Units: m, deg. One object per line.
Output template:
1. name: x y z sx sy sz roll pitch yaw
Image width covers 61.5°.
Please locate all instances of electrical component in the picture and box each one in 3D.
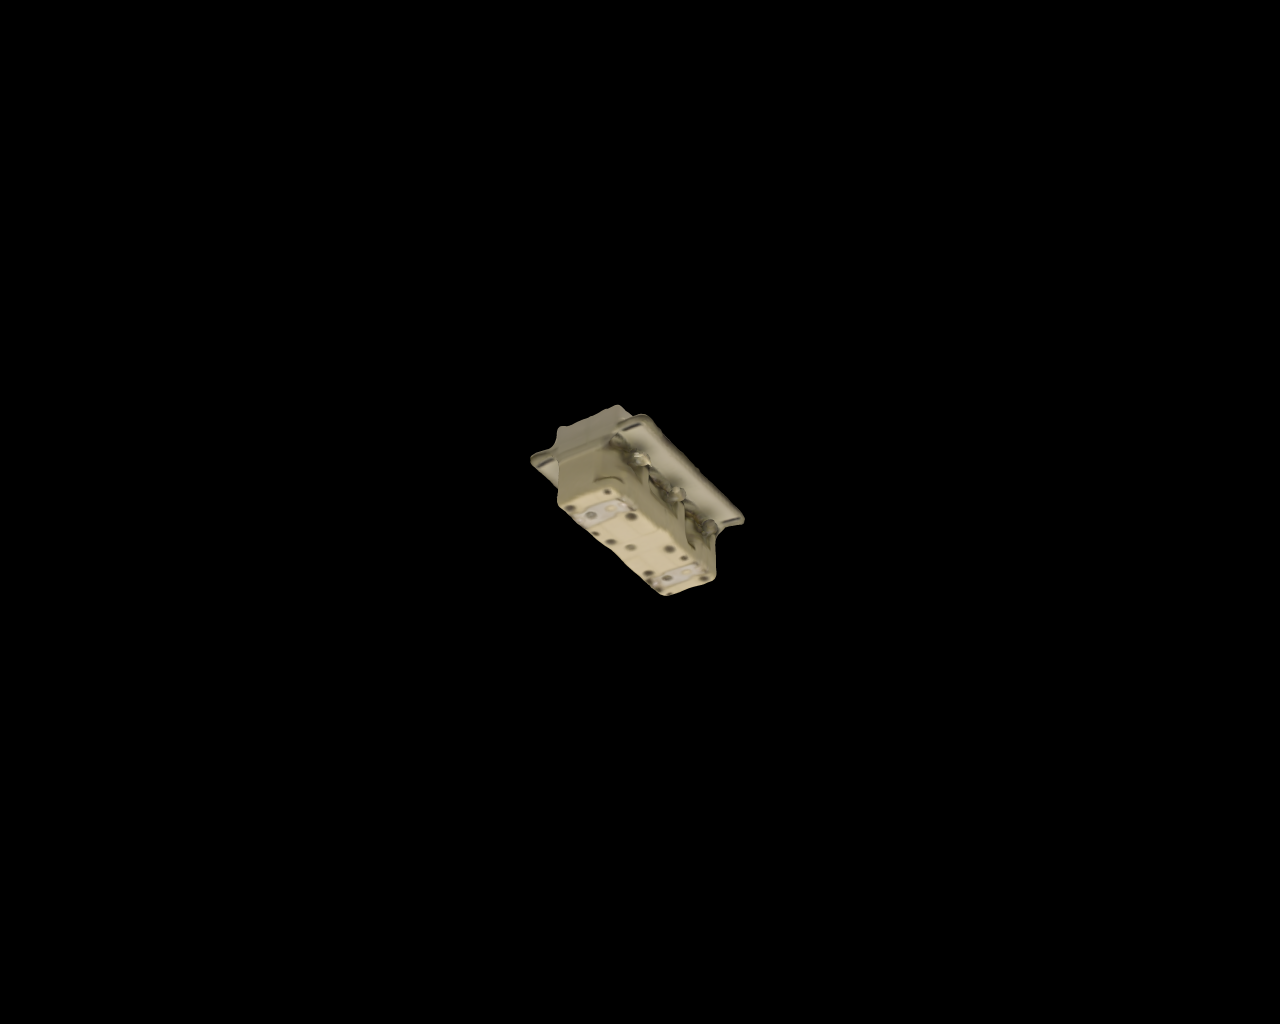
1. electrical component: 0.001 -0.003 0.650 0.078 0.063 0.121 -20 -40 25
